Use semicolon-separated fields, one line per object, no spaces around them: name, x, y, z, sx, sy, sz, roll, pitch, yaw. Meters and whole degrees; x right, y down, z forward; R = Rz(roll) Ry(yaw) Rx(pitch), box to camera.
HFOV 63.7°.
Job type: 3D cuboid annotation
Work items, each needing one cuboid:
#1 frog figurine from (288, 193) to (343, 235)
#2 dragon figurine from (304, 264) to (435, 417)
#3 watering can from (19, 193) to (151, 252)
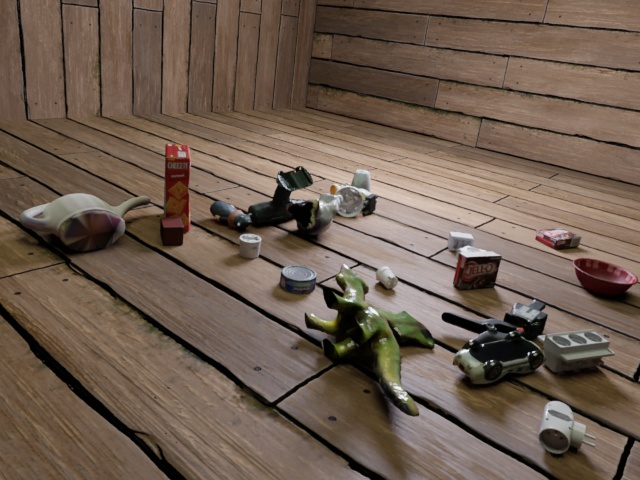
frog figurine;0.005;-0.077;1.536;0.160;0.135;0.124;-6;65;-50
dragon figurine;0.125;0.173;0.985;0.243;0.120;0.417;2;29;-35
watering can;-0.571;-0.063;1.330;0.350;0.102;0.227;-12;29;-40
